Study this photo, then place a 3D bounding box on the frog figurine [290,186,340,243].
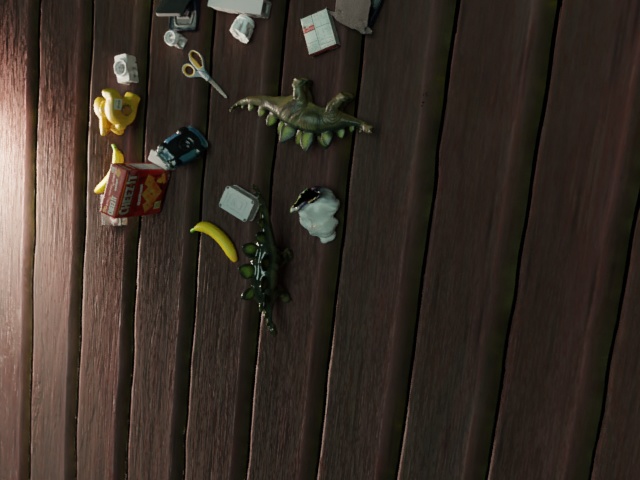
[{"bbox_3d":[0.005,-0.077,1.521,0.136,0.125,0.157,-36,119,13],"label":"frog figurine"}]
